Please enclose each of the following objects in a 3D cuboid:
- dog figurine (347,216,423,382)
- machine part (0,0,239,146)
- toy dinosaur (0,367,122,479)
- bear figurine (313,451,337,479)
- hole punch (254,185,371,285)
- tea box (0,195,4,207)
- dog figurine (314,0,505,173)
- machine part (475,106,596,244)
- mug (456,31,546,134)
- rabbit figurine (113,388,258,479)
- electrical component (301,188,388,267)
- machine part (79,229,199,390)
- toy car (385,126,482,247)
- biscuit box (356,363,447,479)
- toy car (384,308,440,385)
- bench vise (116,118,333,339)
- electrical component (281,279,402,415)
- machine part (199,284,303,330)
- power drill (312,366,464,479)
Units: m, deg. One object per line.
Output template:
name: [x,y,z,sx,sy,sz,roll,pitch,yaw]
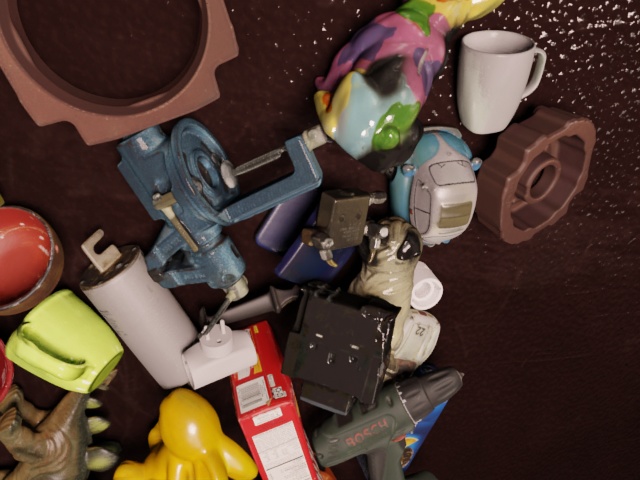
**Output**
dog figurine: [0.082,0.065,0.696,0.121,0.172,0.190,24,95,3]
machine part: [-0.191,-0.205,0.489,0.201,0.087,0.200,-22,119,-5]
toy dinosaur: [-0.376,0.340,0.682,0.198,0.105,0.471,33,101,-29]
bear figurine: [-0.065,0.414,0.811,0.196,0.132,0.120,-46,121,0]
hole punch: [-0.001,-0.002,0.651,0.115,0.092,0.142,26,101,-31]
tea box: [-0.383,-0.081,0.483,0.098,0.068,0.169,-25,111,-5]
dog figurine: [0.097,-0.193,0.543,0.108,0.192,0.219,33,117,-22]
machine part: [0.276,-0.082,0.697,0.179,0.056,0.179,-20,130,-26]
mug: [0.211,-0.186,0.640,0.109,0.081,0.107,-15,132,-19]
rabbit figurine: [-0.164,0.263,0.653,0.122,0.163,0.173,-26,137,-55]
electrical component: [0.031,-0.014,0.582,0.102,0.045,0.078,-3,120,-39]
machine part: [-0.202,0.093,0.635,0.079,0.079,0.242,-28,122,-4]
toy car: [0.141,-0.054,0.663,0.109,0.103,0.161,-6,114,-15]
biscuit box: [0.131,0.290,0.850,0.059,0.063,0.202,16,110,-26]
toy car: [0.107,0.191,0.797,0.073,0.056,0.201,16,109,-25]
bench vise: [-0.093,-0.042,0.568,0.241,0.129,0.223,-22,100,16]
electrical component: [0.022,0.124,0.606,0.115,0.058,0.134,14,100,18]
machine part: [-0.084,0.084,0.671,0.139,0.084,0.039,-17,87,-2]
power drill: [0.118,0.299,0.770,0.232,0.086,0.207,-21,117,1]
